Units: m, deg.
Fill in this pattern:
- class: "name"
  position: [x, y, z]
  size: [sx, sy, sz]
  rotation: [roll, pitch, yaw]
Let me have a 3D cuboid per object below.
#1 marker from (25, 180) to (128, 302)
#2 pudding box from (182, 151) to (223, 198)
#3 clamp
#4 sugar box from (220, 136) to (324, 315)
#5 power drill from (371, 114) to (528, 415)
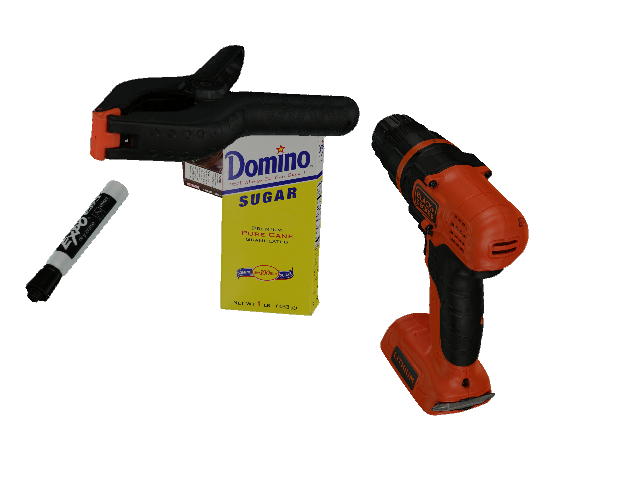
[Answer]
- class: "marker"
  position: [-0.186, 0.001, 0.817]
  size: [0.020, 0.020, 0.121]
  rotation: [0, 44, 36]
- class: "pudding box"
  position: [-0.100, -0.091, 1.291]
  size: [0.090, 0.039, 0.113]
  rotation: [18, 37, 23]
- class: "clamp"
  position: [-0.074, -0.086, 0.658]
  size: [0.171, 0.039, 0.120]
  rotation: [-12, 30, -37]
- class: "sugar box"
  position: [-0.046, -0.021, 1.014]
  size: [0.093, 0.176, 0.048]
  rotation: [3, 15, 8]
- class: "power drill"
  position: [0.081, 0.017, 0.780]
  size: [0.057, 0.188, 0.184]
  rotation: [-11, 33, -16]
